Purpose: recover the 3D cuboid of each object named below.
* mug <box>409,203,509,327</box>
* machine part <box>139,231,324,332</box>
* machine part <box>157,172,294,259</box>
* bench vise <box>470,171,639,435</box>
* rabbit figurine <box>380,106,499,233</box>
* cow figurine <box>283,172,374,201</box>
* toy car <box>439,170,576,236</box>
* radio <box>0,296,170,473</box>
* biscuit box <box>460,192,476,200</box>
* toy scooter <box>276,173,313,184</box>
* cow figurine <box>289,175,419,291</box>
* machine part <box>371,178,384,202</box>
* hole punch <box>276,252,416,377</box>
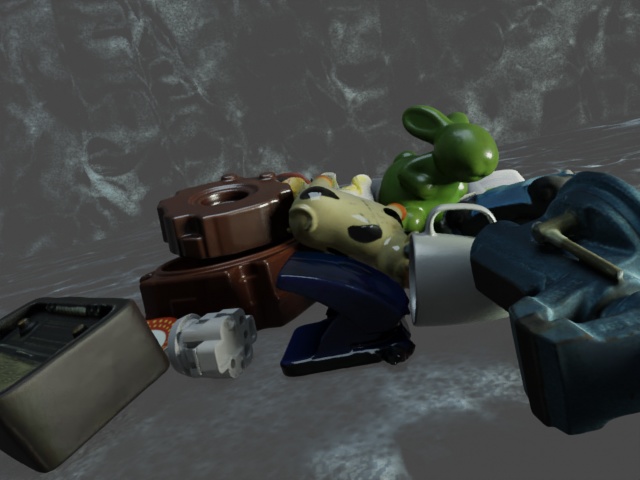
[{"bbox_3d":[0.134,0.022,0.472,0.107,0.109,0.081,1,7,4],"label":"mug"},{"bbox_3d":[-0.104,0.052,0.673,0.201,0.087,0.201,-9,9,29],"label":"machine part"},{"bbox_3d":[-0.117,-0.035,0.676,0.179,0.056,0.179,-7,22,3],"label":"machine part"},{"bbox_3d":[0.214,0.015,0.333,0.241,0.128,0.224,-21,9,-7],"label":"bench vise"},{"bbox_3d":[0.160,-0.091,0.672,0.121,0.159,0.170,6,-24,-22],"label":"rabbit figurine"},{"bbox_3d":[0.012,-0.052,0.845,0.167,0.098,0.068,-2,-19,-33],"label":"cow figurine"},{"bbox_3d":[0.208,-0.006,0.531,0.162,0.109,0.103,-11,2,41],"label":"toy car"},{"bbox_3d":[-0.248,0.111,0.478,0.230,0.073,0.131,-3,27,43],"label":"radio"},{"bbox_3d":[0.154,-0.016,0.790,0.203,0.062,0.059,-19,9,-36],"label":"biscuit box"},{"bbox_3d":[-0.069,-0.071,0.981,0.184,0.075,0.135,-24,-4,37],"label":"toy scooter"},{"bbox_3d":[0.056,-0.002,0.602,0.195,0.085,0.127,23,24,11],"label":"cow figurine"},{"bbox_3d":[0.116,-0.071,0.947,0.079,0.079,0.243,-15,7,-8],"label":"machine part"},{"bbox_3d":[0.021,0.055,0.477,0.116,0.092,0.142,-8,6,6],"label":"hole punch"}]
